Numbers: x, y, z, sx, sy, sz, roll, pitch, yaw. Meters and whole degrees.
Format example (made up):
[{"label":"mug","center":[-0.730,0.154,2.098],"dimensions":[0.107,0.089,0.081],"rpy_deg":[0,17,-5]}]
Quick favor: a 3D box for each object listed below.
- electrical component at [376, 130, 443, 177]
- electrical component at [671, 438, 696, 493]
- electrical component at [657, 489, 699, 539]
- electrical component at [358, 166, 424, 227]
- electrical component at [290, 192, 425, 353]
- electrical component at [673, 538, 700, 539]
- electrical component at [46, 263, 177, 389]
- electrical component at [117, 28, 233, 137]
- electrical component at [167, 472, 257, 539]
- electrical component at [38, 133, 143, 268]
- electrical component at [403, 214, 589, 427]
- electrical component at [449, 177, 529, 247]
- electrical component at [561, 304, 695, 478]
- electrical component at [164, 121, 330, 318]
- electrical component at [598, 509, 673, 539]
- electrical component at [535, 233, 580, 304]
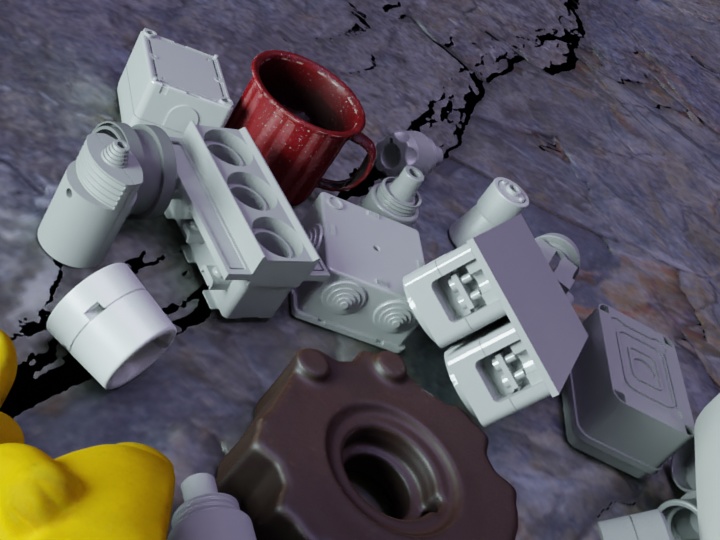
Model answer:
[{"label":"electrical component","center":[0.046,-0.097,0.917],"dimensions":[0.062,0.043,0.043],"rpy_deg":[-7,52,-48]},{"label":"electrical component","center":[0.281,0.167,0.800],"dimensions":[0.077,0.044,0.079],"rpy_deg":[21,34,-27]},{"label":"electrical component","center":[0.238,0.177,0.752],"dimensions":[0.055,0.045,0.045],"rpy_deg":[-5,51,-45]},{"label":"electrical component","center":[0.027,-0.052,0.826],"dimensions":[0.048,0.062,0.048],"rpy_deg":[22,36,-17]},{"label":"electrical component","center":[0.000,0.000,0.750],"dimensions":[0.100,0.048,0.099],"rpy_deg":[21,37,-24]},{"label":"electrical component","center":[0.238,0.229,0.678],"dimensions":[0.109,0.056,0.108],"rpy_deg":[10,41,-34]},{"label":"electrical component","center":[-0.134,0.032,0.587],"dimensions":[0.047,0.055,0.055],"rpy_deg":[47,35,9]},{"label":"electrical component","center":[-0.137,-0.124,0.775],"dimensions":[0.062,0.061,0.096],"rpy_deg":[16,31,-28]},{"label":"electrical component","center":[-0.074,0.130,0.530],"dimensions":[0.043,0.043,0.062],"rpy_deg":[11,39,-33]},{"label":"electrical component","center":[-0.156,-0.044,0.635],"dimensions":[0.043,0.081,0.043],"rpy_deg":[24,35,-18]},{"label":"electrical component","center":[0.095,0.029,0.732],"dimensions":[0.105,0.060,0.186],"rpy_deg":[61,19,2]},{"label":"electrical component","center":[0.109,-0.044,0.888],"dimensions":[0.044,0.065,0.044],"rpy_deg":[24,35,-18]},{"label":"electrical component","center":[0.197,0.091,0.810],"dimensions":[0.078,0.057,0.113],"rpy_deg":[27,34,-15]},{"label":"electrical component","center":[-0.083,-0.031,0.701],"dimensions":[0.079,0.063,0.121],"rpy_deg":[1,47,-41]},{"label":"electrical component","center":[0.157,0.213,0.623],"dimensions":[0.052,0.074,0.138],"rpy_deg":[65,12,-59]},{"label":"electrical component","center":[0.155,0.000,0.896],"dimensions":[0.066,0.048,0.055],"rpy_deg":[39,41,3]}]
